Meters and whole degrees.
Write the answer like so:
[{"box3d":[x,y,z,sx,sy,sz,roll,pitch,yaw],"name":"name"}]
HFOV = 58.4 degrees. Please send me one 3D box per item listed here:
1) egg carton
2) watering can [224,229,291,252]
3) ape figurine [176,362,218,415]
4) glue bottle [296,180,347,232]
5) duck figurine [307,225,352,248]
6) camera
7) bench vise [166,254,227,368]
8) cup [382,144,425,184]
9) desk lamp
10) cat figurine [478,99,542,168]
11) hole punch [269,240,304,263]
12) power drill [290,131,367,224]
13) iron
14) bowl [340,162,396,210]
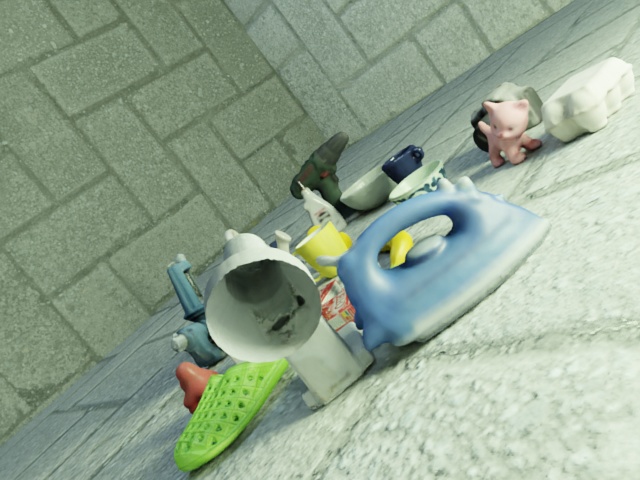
[{"box3d":[0.417,-0.219,0.893,0.150,0.069,0.107,-43,11,-28],"name":"egg carton"},{"box3d":[-0.137,0.049,1.268,0.173,0.194,0.100,-40,10,-14],"name":"watering can"},{"box3d":[-0.195,0.233,0.920,0.078,0.092,0.076,-44,12,-31],"name":"ape figurine"},{"box3d":[-0.008,-0.084,1.489,0.078,0.173,0.037,-38,10,0],"name":"glue bottle"},{"box3d":[0.012,0.005,1.264,0.104,0.086,0.078,-32,11,31],"name":"duck figurine"},{"box3d":[0.347,-0.237,1.134,0.137,0.101,0.143,-42,11,-25],"name":"camera"},{"box3d":[-0.251,0.137,1.192,0.121,0.220,0.207,-35,10,13],"name":"bench vise"},{"box3d":[0.207,-0.157,1.283,0.092,0.095,0.117,-44,12,-33],"name":"cup"},{"box3d":[-0.041,0.090,0.669,0.118,0.213,0.203,-38,10,1],"name":"desk lamp"},{"box3d":[0.317,-0.193,0.985,0.067,0.118,0.127,-39,10,-10],"name":"cat figurine"},{"box3d":[-0.111,0.061,1.430,0.101,0.091,0.108,-45,12,-35],"name":"hole punch"},{"box3d":[0.038,-0.149,1.520,0.229,0.208,0.076,-32,11,30],"name":"power drill"},{"box3d":[0.127,0.008,0.662,0.258,0.141,0.118,-38,10,1],"name":"iron"},{"box3d":[0.137,-0.127,1.458,0.167,0.075,0.167,-36,10,8],"name":"bowl"}]
